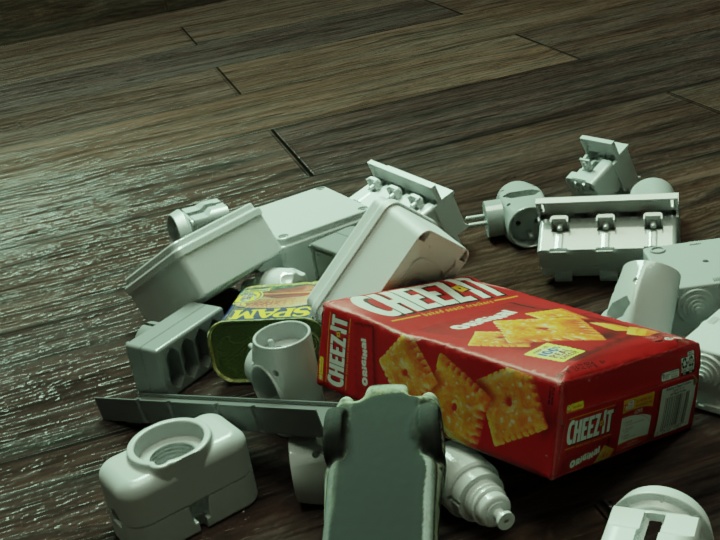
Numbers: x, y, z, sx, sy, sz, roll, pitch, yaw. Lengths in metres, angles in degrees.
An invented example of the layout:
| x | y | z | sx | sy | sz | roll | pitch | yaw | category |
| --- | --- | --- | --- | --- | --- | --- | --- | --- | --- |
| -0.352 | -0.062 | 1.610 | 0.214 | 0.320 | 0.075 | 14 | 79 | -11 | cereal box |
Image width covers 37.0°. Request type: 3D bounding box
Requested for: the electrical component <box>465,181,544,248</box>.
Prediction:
| x | y | z | sx | sy | sz | roll | pitch | yaw | category |
| --- | --- | --- | --- | --- | --- | --- | --- | --- | --- |
| 0.146 | -0.054 | 1.076 | 0.079 | 0.043 | 0.077 | -9 | 24 | 1 | electrical component |

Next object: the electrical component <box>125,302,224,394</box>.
| x | y | z | sx | sy | sz | roll | pitch | yaw | category |
| --- | --- | --- | --- | --- | --- | --- | --- | --- | --- |
| -0.167 | 0.065 | 0.921 | 0.076 | 0.047 | 0.083 | 8 | 29 | 35 | electrical component |

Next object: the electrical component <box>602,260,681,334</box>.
| x | y | z | sx | sy | sz | roll | pitch | yaw | category |
| --- | --- | --- | --- | --- | --- | --- | --- | --- | --- |
| 0.207 | 0.041 | 0.820 | 0.043 | 0.077 | 0.079 | 19 | -20 | -9 | electrical component |

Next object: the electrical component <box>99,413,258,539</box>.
| x | y | z | sx | sy | sz | roll | pitch | yaw | category |
| --- | --- | --- | --- | --- | --- | --- | --- | --- | --- |
| -0.122 | 0.139 | 0.723 | 0.095 | 0.059 | 0.054 | -23 | 27 | -29 | electrical component |

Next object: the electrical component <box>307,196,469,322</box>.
| x | y | z | sx | sy | sz | roll | pitch | yaw | category |
| --- | --- | --- | --- | --- | --- | --- | --- | --- | --- |
| 0.021 | 0.007 | 0.851 | 0.057 | 0.113 | 0.078 | 41 | 11 | 36 | electrical component |

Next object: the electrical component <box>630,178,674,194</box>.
| x | y | z | sx | sy | sz | roll | pitch | yaw | category |
| --- | --- | --- | --- | --- | --- | --- | --- | --- | --- |
| 0.264 | -0.053 | 1.031 | 0.079 | 0.044 | 0.077 | -3 | 25 | 14 | electrical component |

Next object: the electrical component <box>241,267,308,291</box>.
| x | y | z | sx | sy | sz | roll | pitch | yaw | category |
| --- | --- | --- | --- | --- | --- | --- | --- | --- | --- |
| -0.081 | 0.019 | 0.999 | 0.062 | 0.043 | 0.043 | 4 | 27 | 31 | electrical component |

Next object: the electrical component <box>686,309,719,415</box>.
| x | y | z | sx | sy | sz | roll | pitch | yaw | category |
| --- | --- | --- | --- | --- | --- | --- | --- | --- | --- |
| 0.282 | 0.064 | 0.756 | 0.100 | 0.048 | 0.100 | 15 | 32 | 41 | electrical component |

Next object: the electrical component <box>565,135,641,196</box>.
| x | y | z | sx | sy | sz | roll | pitch | yaw | category |
| --- | --- | --- | --- | --- | --- | --- | --- | --- | --- |
| 0.247 | -0.095 | 1.102 | 0.064 | 0.081 | 0.042 | -45 | 36 | -18 | electrical component |

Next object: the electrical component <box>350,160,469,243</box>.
| x | y | z | sx | sy | sz | roll | pitch | yaw | category |
| --- | --- | --- | --- | --- | --- | --- | --- | --- | --- |
| 0.045 | -0.059 | 1.092 | 0.063 | 0.078 | 0.121 | -37 | 32 | -16 | electrical component |

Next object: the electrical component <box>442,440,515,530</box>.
| x | y | z | sx | sy | sz | roll | pitch | yaw | category |
| --- | --- | --- | --- | --- | --- | --- | --- | --- | --- |
| 0.071 | 0.138 | 0.677 | 0.040 | 0.040 | 0.078 | -19 | 26 | -20 | electrical component |

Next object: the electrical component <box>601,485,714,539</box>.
| x | y | z | sx | sy | sz | roll | pitch | yaw | category |
| --- | --- | --- | --- | --- | --- | --- | --- | --- | --- |
| 0.161 | 0.155 | 0.586 | 0.078 | 0.058 | 0.057 | 3 | 29 | 26 | electrical component |

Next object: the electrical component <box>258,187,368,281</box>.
| x | y | z | sx | sy | sz | roll | pitch | yaw | category |
| --- | --- | --- | --- | --- | --- | --- | --- | --- | --- |
| -0.053 | -0.034 | 1.089 | 0.109 | 0.056 | 0.109 | -21 | 26 | -24 | electrical component |

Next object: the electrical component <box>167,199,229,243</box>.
| x | y | z | sx | sy | sz | roll | pitch | yaw | category |
| --- | --- | --- | --- | --- | --- | --- | --- | --- | --- |
| -0.171 | -0.041 | 1.149 | 0.057 | 0.058 | 0.078 | -16 | 25 | -22 | electrical component |

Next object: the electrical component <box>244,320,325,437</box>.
| x | y | z | sx | sy | sz | roll | pitch | yaw | category |
| --- | --- | --- | --- | --- | --- | --- | --- | --- | --- |
| -0.062 | 0.077 | 0.818 | 0.044 | 0.077 | 0.079 | -24 | 28 | -29 | electrical component |

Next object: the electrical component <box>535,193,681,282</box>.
| x | y | z | sx | sy | sz | roll | pitch | yaw | category |
| --- | --- | --- | --- | --- | --- | --- | --- | --- | --- |
| 0.222 | -0.029 | 0.959 | 0.121 | 0.078 | 0.063 | -1 | 55 | 18 | electrical component |

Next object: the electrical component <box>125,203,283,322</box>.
| x | y | z | sx | sy | sz | roll | pitch | yaw | category |
| --- | --- | --- | --- | --- | --- | --- | --- | --- | --- |
| -0.146 | -0.003 | 1.003 | 0.109 | 0.056 | 0.109 | -33 | 2 | -42 | electrical component |

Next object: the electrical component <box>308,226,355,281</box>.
| x | y | z | sx | sy | sz | roll | pitch | yaw | category |
| --- | --- | --- | --- | --- | --- | --- | --- | --- | --- |
| 0.000 | 0.000 | 0.987 | 0.061 | 0.061 | 0.096 | -25 | 28 | -32 | electrical component |

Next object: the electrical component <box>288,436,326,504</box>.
| x | y | z | sx | sy | sz | roll | pitch | yaw | category |
| --- | --- | --- | --- | --- | --- | --- | --- | --- | --- |
| -0.006 | 0.135 | 0.707 | 0.077 | 0.044 | 0.079 | -9 | 24 | 0 | electrical component |

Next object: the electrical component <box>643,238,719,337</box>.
| x | y | z | sx | sy | sz | roll | pitch | yaw | category |
| --- | --- | --- | --- | --- | --- | --- | --- | --- | --- |
| 0.281 | 0.013 | 0.871 | 0.100 | 0.048 | 0.099 | -8 | 24 | 4 | electrical component |
